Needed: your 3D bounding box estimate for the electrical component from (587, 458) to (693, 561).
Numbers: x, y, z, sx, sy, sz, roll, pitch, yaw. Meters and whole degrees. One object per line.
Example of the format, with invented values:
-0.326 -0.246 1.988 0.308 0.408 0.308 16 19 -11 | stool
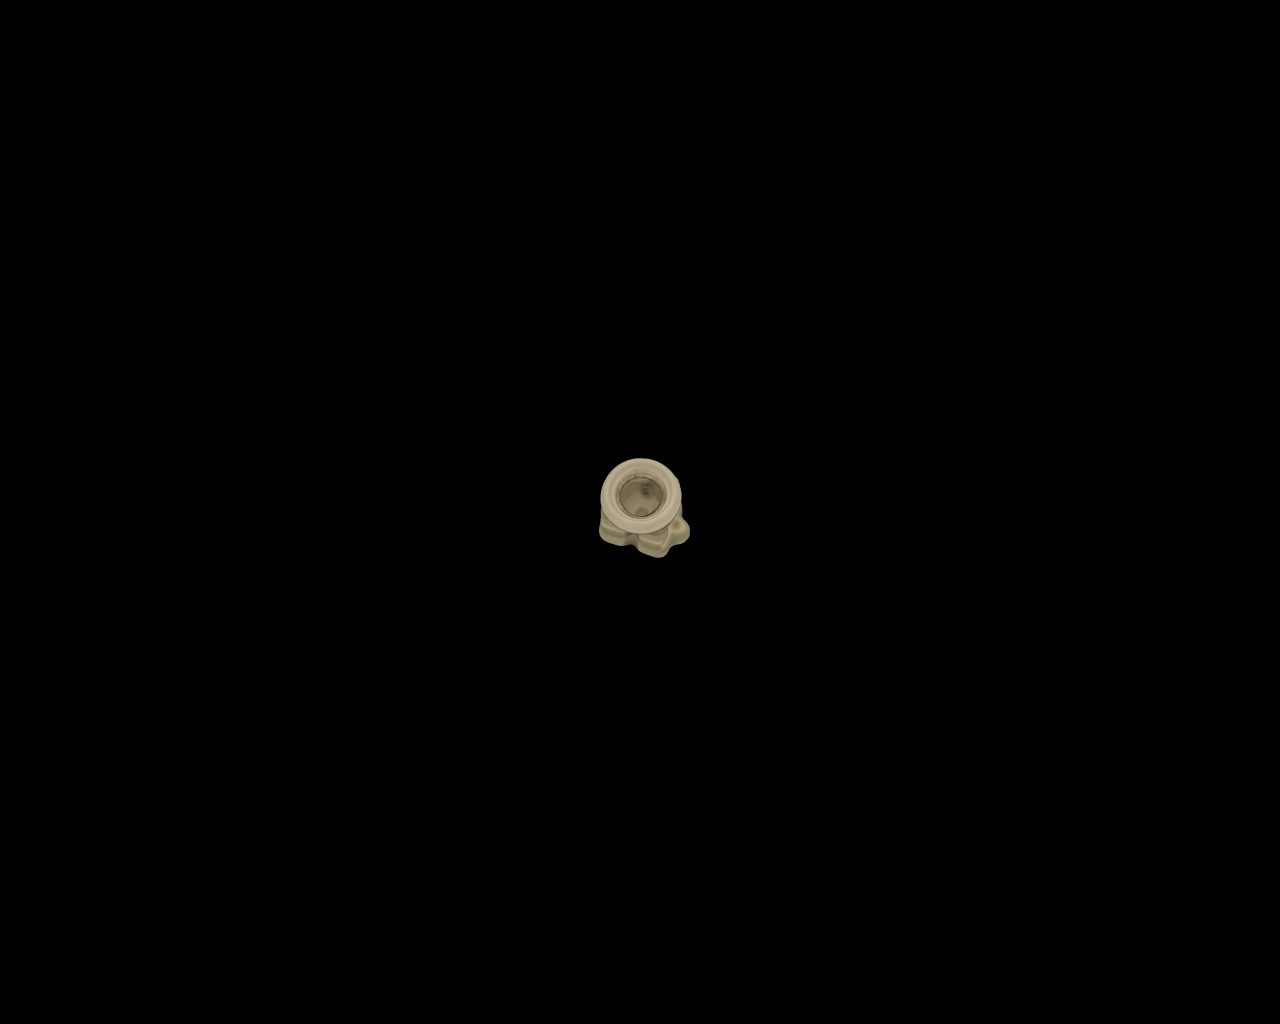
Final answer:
0.001 -0.003 0.650 0.066 0.048 0.055 17 -22 7 | electrical component
